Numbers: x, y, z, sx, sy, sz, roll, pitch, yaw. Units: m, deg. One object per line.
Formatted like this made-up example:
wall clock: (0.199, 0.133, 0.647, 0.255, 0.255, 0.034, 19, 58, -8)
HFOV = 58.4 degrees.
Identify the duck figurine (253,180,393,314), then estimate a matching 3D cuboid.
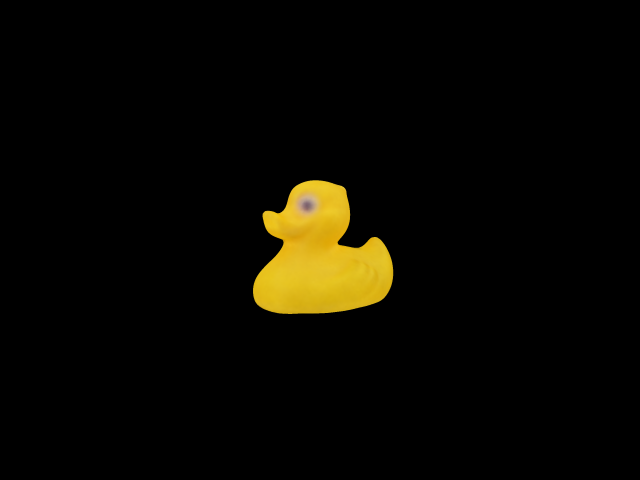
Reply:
duck figurine: (0.004, 0.001, 0.400, 0.105, 0.086, 0.077, -4, 7, -29)
